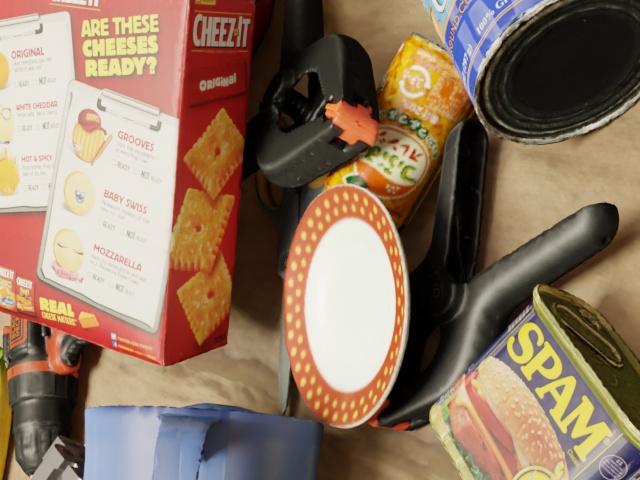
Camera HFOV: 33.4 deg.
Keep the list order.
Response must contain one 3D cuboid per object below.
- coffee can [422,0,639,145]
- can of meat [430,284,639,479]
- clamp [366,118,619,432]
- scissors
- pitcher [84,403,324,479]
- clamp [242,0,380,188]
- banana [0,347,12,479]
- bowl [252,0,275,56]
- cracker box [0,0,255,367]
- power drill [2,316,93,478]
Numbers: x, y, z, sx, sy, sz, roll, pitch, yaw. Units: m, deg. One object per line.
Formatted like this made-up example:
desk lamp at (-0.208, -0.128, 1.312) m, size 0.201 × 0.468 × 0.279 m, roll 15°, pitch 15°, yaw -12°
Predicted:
coffee can at (0.102, -0.133, 0.541) m, size 0.103 × 0.102 × 0.140 m, roll -41°, pitch 49°, yaw 28°
can of meat at (0.107, 0.086, 0.484) m, size 0.084 × 0.057 × 0.102 m, roll -51°, pitch 45°, yaw 23°
clamp at (0.080, 0.030, 0.546) m, size 0.120 × 0.039 × 0.171 m, roll 33°, pitch 105°, yaw 57°
scissors at (-0.004, 0.001, 0.663) m, size 0.096 × 0.016 × 0.202 m, roll -32°, pitch 54°, yaw 35°
pitcher at (-0.071, 0.207, 0.560) m, size 0.145 × 0.149 × 0.243 m, roll -11°, pitch 70°, yaw 43°
clamp at (-0.012, -0.091, 0.648) m, size 0.164 × 0.036 × 0.210 m, roll -65°, pitch 24°, yaw -4°
banana at (-0.271, 0.181, 0.840) m, size 0.069 × 0.037 × 0.198 m, roll 98°, pitch 178°, yaw -84°
bowl at (-0.098, -0.147, 0.755) m, size 0.162 × 0.055 × 0.162 m, roll -12°, pitch 29°, yaw 6°
cracker box at (-0.128, -0.049, 0.647) m, size 0.164 × 0.072 × 0.214 m, roll 13°, pitch 104°, yaw 30°
power drill at (-0.165, 0.066, 0.775) m, size 0.188 × 0.057 × 0.184 m, roll -27°, pitch 60°, yaw 36°
